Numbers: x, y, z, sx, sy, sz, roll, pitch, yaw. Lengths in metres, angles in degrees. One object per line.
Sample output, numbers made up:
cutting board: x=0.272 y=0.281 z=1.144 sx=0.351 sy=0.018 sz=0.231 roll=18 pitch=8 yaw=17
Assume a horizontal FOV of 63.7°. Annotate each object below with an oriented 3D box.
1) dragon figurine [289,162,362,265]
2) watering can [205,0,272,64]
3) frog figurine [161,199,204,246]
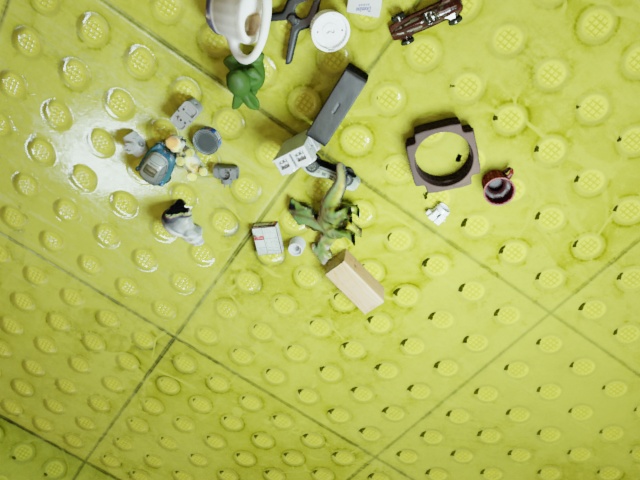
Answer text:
dragon figurine: x=0.005 y=-0.083 z=1.651 sx=0.243 sy=0.125 sz=0.401 roll=4 pitch=128 yaw=23
watering can: x=-0.202 y=-0.651 z=1.364 sx=0.226 sy=0.105 sz=0.341 roll=29 pitch=119 yaw=35
frog figurine: x=-0.469 y=-0.040 z=1.761 sx=0.138 sy=0.125 sz=0.156 roll=21 pitch=135 yaw=35
